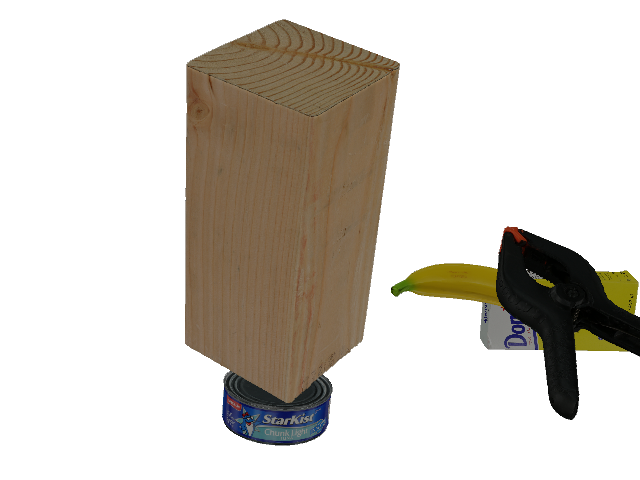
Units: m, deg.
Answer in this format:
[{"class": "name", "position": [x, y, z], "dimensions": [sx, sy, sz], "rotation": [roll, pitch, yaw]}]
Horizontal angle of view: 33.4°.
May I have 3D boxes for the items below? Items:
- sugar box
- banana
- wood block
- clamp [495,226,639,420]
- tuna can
[{"class": "sugar box", "position": [0.284, 0.084, 1.277], "dimensions": [0.176, 0.093, 0.048], "rotation": [0, 18, -5]}, {"class": "banana", "position": [0.175, 0.056, 1.106], "dimensions": [0.198, 0.037, 0.069], "rotation": [8, 39, 12]}, {"class": "wood block", "position": [-0.022, -0.016, 0.657], "dimensions": [0.091, 0.206, 0.090], "rotation": [26, 40, 27]}, {"class": "clamp", "position": [0.190, 0.052, 0.772], "dimensions": [0.120, 0.039, 0.171], "rotation": [-3, 45, -20]}, {"class": "tuna can", "position": [-0.035, 0.127, 0.838], "dimensions": [0.086, 0.034, 0.086], "rotation": [5, 17, -2]}]
